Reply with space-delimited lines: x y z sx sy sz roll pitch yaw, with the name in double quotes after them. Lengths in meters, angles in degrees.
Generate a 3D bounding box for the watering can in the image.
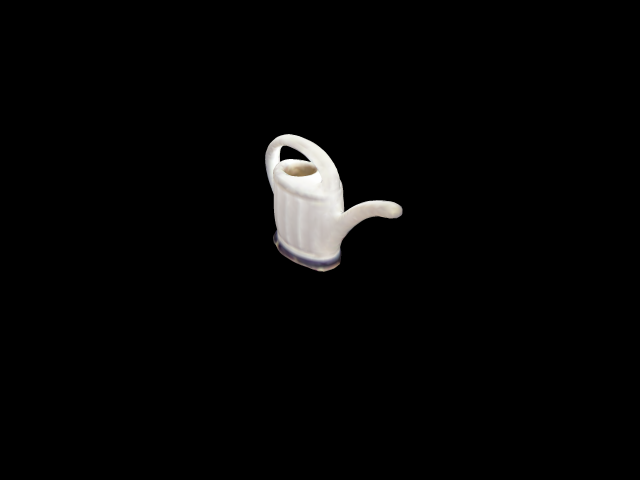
0.003 -0.043 0.850 0.105 0.219 0.353 -20 38 -28 "watering can"
